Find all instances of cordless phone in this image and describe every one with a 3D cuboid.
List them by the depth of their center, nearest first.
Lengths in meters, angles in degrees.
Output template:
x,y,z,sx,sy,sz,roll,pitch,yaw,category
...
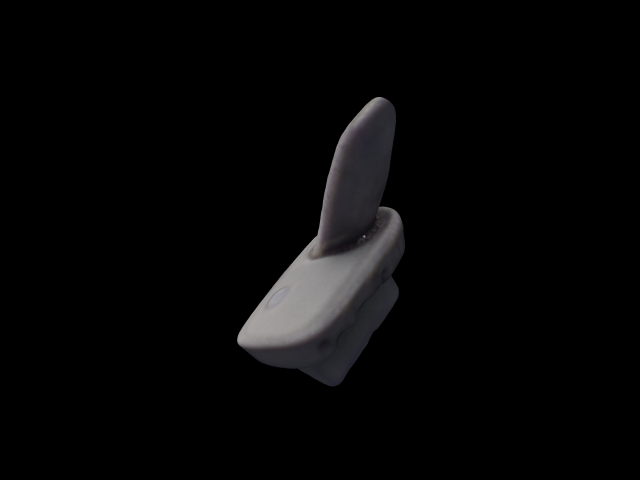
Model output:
x,y,z,sx,sy,sz,roll,pitch,yaw,category
0.004,0.001,0.400,0.094,0.185,0.148,22,52,18,cordless phone
